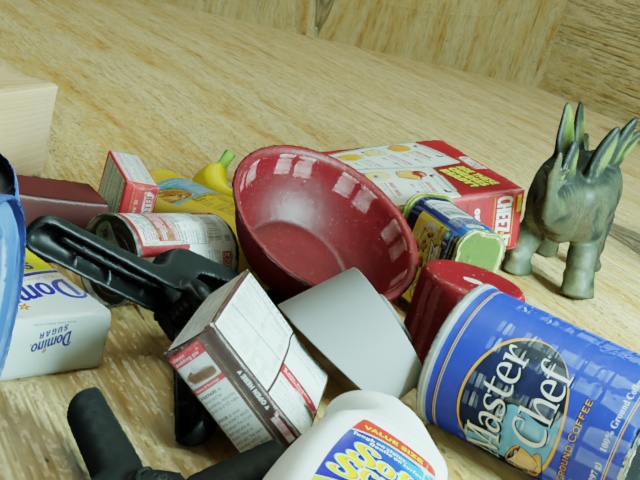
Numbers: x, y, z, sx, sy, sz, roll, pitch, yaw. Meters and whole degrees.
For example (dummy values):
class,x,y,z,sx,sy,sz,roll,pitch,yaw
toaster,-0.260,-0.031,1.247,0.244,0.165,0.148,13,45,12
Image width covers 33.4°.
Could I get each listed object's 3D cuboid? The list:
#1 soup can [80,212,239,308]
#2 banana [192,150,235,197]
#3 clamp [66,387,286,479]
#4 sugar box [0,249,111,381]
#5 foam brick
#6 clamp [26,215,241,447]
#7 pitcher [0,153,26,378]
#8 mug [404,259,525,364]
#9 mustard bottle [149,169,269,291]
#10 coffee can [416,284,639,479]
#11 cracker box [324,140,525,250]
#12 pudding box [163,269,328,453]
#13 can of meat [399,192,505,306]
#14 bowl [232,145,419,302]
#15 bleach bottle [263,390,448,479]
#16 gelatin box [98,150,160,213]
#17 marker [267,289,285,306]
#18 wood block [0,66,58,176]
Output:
class,x,y,z,sx,sy,sz,roll,pitch,yaw
soup can,-0.118,0.013,0.794,0.069,0.068,0.102,28,19,36
banana,-0.083,-0.042,1.023,0.037,0.069,0.198,42,-2,-32
clamp,-0.069,0.127,0.507,0.120,0.039,0.171,8,22,-8
sugar box,-0.222,0.028,0.681,0.176,0.048,0.093,26,18,36
foam brick,-0.213,-0.016,0.829,0.078,0.053,0.051,7,18,-34
clamp,-0.096,0.040,0.696,0.164,0.036,0.209,49,16,4
pitcher,-0.274,0.011,0.527,0.243,0.145,0.149,13,10,-3
mug,0.103,0.062,0.818,0.093,0.081,0.117,11,17,-16
mustard bottle,-0.106,-0.018,0.926,0.192,0.058,0.096,24,20,24
coffee can,0.148,0.102,0.688,0.140,0.103,0.102,25,18,28
cracker box,0.063,-0.034,1.042,0.213,0.072,0.164,-8,25,-22
pudding box,-0.040,0.075,0.635,0.090,0.039,0.113,52,13,-7
can of meat,0.107,0.020,0.932,0.057,0.102,0.084,5,21,-33
bowl,-0.005,0.001,0.829,0.162,0.055,0.162,21,40,-19
bleach bottle,0.013,0.128,0.523,0.102,0.068,0.250,37,15,-1
gelatin box,-0.160,-0.025,0.870,0.030,0.073,0.089,10,17,-25
marker,-0.005,0.064,0.821,0.020,0.020,0.121,4,20,-38
wood block,-0.326,-0.098,0.925,0.090,0.091,0.205,19,16,13
